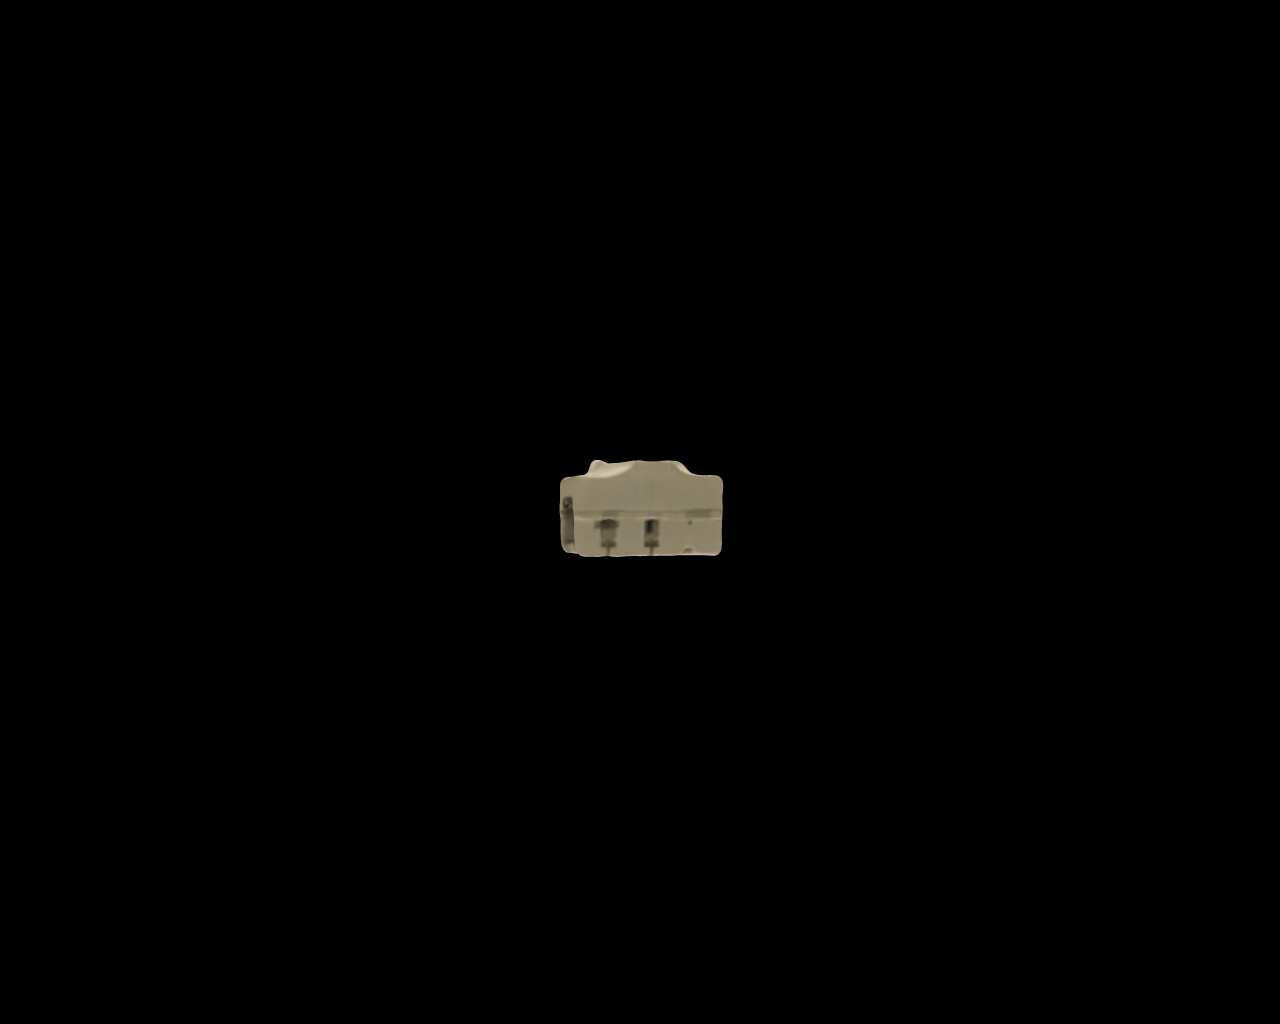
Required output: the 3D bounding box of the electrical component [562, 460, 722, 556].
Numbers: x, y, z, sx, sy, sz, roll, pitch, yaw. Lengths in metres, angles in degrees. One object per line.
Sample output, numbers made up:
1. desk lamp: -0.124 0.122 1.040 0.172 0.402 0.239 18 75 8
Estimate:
1. electrical component: 0.001 -0.003 0.650 0.089 0.055 0.050 0 0 -17
